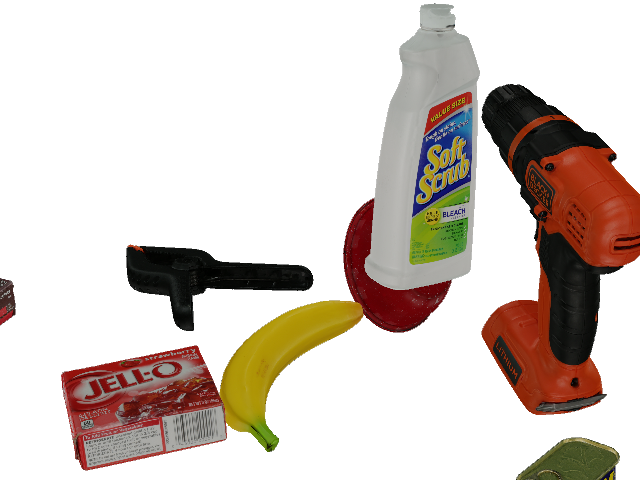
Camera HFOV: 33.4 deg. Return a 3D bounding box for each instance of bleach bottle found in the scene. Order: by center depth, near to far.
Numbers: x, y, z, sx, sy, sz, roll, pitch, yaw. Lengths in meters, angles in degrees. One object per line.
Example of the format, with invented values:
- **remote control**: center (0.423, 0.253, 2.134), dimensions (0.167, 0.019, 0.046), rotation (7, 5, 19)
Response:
- **bleach bottle**: center (0.094, -0.086, 0.971), dimensions (0.102, 0.251, 0.068), rotation (-11, 23, -27)

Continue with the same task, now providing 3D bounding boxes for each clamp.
- **clamp**: center (-0.136, 0.040, 1.071), dimensions (0.210, 0.036, 0.164), rotation (12, 21, 37)

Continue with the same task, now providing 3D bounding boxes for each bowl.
- **bowl**: center (0.103, 0.024, 1.225), dimensions (0.161, 0.162, 0.055), rotation (0, -7, -42)

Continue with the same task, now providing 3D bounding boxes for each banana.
- **banana**: center (-0.030, 0.096, 0.843), dimensions (0.069, 0.037, 0.197), rotation (28, 37, 8)

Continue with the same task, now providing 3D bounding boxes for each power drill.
- **power drill**: center (0.149, 0.007, 0.713), dimensions (0.057, 0.188, 0.184), rotation (-9, 35, -11)

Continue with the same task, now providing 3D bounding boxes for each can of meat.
- **can of meat**: center (0.217, 0.234, 0.932), dimensions (0.058, 0.084, 0.101), rotation (14, 27, 41)

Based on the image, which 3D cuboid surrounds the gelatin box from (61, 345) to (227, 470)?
- **gelatin box**: center (-0.108, 0.099, 0.647), dimensions (0.089, 0.030, 0.073), rotation (-10, 25, -15)

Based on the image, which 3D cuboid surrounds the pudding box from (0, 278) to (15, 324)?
- **pudding box**: center (-0.331, 0.057, 0.905), dimensions (0.114, 0.039, 0.089), rotation (9, 26, 20)
